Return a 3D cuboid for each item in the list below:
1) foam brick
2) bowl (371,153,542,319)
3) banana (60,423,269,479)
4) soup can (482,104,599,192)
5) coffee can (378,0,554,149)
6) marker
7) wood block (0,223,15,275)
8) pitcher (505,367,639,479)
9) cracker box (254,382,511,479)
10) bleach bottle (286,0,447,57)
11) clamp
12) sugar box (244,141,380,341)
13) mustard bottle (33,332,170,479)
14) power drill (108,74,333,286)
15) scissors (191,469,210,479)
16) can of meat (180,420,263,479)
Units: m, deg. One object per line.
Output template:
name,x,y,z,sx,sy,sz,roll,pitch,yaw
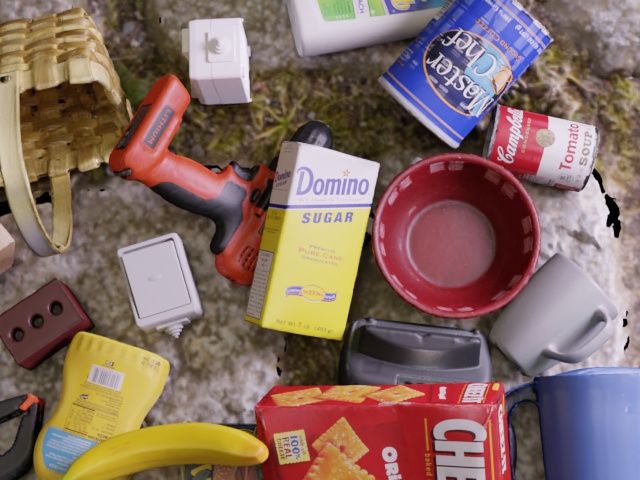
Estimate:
foam brick,-0.269,0.082,1.036,0.078,0.051,0.053,-35,80,-6
bowl,0.130,-0.001,1.039,0.162,0.055,0.162,0,80,2
banana,-0.140,0.193,0.949,0.198,0.037,0.069,-13,34,6
soup can,0.215,-0.090,1.051,0.102,0.068,0.068,13,79,3
coffee can,0.139,-0.173,1.031,0.103,0.102,0.140,43,101,9
marker,0.066,-0.032,1.067,0.020,0.020,0.121,38,82,8
wood block,-0.393,-0.038,1.019,0.090,0.091,0.206,-40,87,-24
pitcher,0.254,0.236,0.958,0.144,0.149,0.243,6,79,-40
cracker box,0.058,0.214,0.942,0.214,0.072,0.164,-3,99,16
bleach bottle,0.092,-0.259,1.092,0.250,0.068,0.102,-12,78,-4
clamp,-0.335,0.212,1.019,0.120,0.039,0.171,31,76,1
sugar box,-0.007,0.001,1.017,0.093,0.048,0.176,12,92,-30
mustard bottle,-0.216,0.190,1.009,0.096,0.058,0.191,17,79,5
power drill,-0.092,-0.075,1.023,0.187,0.057,0.184,35,75,-22
scissors,-0.177,0.275,0.980,0.096,0.016,0.202,27,102,17
can of meat,-0.087,0.221,1.002,0.084,0.057,0.102,1,79,-1
